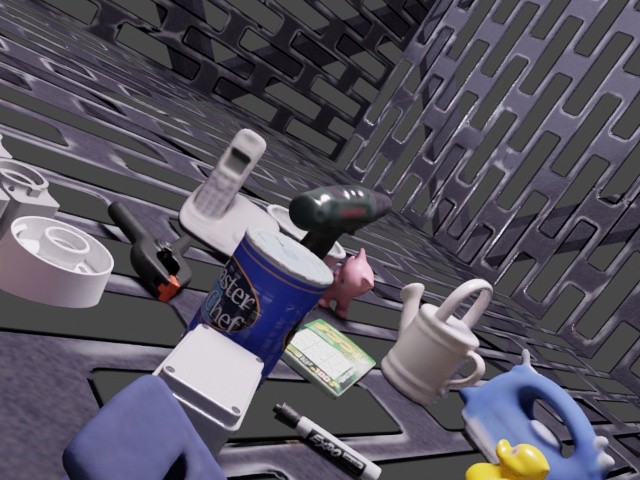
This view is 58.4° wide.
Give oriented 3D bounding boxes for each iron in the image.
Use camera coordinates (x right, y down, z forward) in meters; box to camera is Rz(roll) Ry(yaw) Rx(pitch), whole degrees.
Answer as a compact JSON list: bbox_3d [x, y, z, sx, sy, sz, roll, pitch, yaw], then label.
[{"bbox_3d":[0.306,0.269,0.766,0.119,0.141,0.257,25,14,-32],"label":"iron"}]

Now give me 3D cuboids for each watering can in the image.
[{"bbox_3d":[0.176,0.132,0.840,0.172,0.194,0.101,38,13,21],"label":"watering can"}]

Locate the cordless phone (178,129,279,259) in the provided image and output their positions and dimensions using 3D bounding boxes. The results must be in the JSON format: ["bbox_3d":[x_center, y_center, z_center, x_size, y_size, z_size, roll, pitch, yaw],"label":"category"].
[{"bbox_3d":[-0.116,-0.064,0.882,0.147,0.185,0.094,32,12,-4],"label":"cordless phone"}]

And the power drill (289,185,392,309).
[{"bbox_3d":[0.008,0.003,0.881,0.075,0.208,0.230,39,13,25],"label":"power drill"}]

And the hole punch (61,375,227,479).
[{"bbox_3d":[-0.099,0.146,0.332,0.101,0.091,0.109,33,12,1],"label":"hole punch"}]

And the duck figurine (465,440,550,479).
[{"bbox_3d":[0.229,0.280,0.658,0.078,0.086,0.104,23,16,-39],"label":"duck figurine"}]

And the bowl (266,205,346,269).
[{"bbox_3d":[-0.040,0.011,1.044,0.167,0.074,0.167,32,12,-7],"label":"bowl"}]

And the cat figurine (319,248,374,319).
[{"bbox_3d":[0.049,0.065,0.959,0.067,0.117,0.128,31,12,-9],"label":"cat figurine"}]
